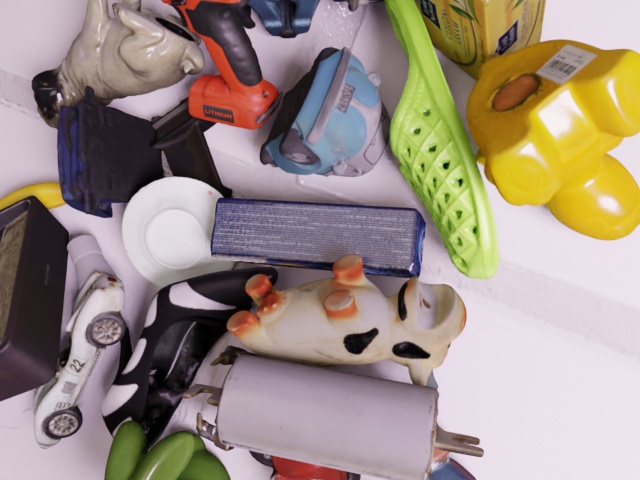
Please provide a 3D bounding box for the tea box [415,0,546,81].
[{"bbox_3d":[0.133,-0.206,0.455,0.068,0.169,0.098,-46,70,9],"label":"tea box"}]

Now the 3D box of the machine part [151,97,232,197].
[{"bbox_3d":[-0.145,-0.097,0.613,0.084,0.039,0.139,-24,74,10],"label":"machine part"}]

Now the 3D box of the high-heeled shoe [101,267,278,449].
[{"bbox_3d":[-0.134,0.127,0.549,0.249,0.086,0.145,-26,66,26],"label":"high-heeled shoe"}]

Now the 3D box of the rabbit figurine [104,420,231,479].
[{"bbox_3d":[-0.149,0.253,0.495,0.121,0.170,0.159,1,84,20],"label":"rabbit figurine"}]

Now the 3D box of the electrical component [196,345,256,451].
[{"bbox_3d":[-0.084,0.151,0.533,0.045,0.078,0.102,16,90,13],"label":"electrical component"}]

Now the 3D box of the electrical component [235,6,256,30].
[{"bbox_3d":[-0.116,-0.303,0.624,0.075,0.047,0.119,-7,80,19],"label":"electrical component"}]

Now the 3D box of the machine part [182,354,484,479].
[{"bbox_3d":[0.007,0.144,0.439,0.243,0.079,0.079,7,85,11],"label":"machine part"}]

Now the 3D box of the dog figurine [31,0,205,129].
[{"bbox_3d":[-0.240,-0.187,0.639,0.172,0.121,0.190,40,113,19],"label":"dog figurine"}]

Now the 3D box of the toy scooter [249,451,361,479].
[{"bbox_3d":[0.007,0.221,0.495,0.135,0.075,0.183,-10,83,19],"label":"toy scooter"}]

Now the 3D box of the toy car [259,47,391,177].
[{"bbox_3d":[0.011,-0.102,0.516,0.103,0.162,0.109,26,76,-16],"label":"toy car"}]

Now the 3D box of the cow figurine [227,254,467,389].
[{"bbox_3d":[0.032,0.080,0.479,0.195,0.127,0.085,-13,39,23],"label":"cow figurine"}]

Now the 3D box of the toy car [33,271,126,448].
[{"bbox_3d":[-0.270,0.133,0.597,0.201,0.056,0.074,-63,29,6],"label":"toy car"}]

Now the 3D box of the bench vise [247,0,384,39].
[{"bbox_3d":[-0.010,-0.283,0.492,0.224,0.240,0.128,8,82,5],"label":"bench vise"}]

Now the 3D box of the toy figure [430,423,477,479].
[{"bbox_3d":[0.099,0.206,0.472,0.058,0.064,0.154,-48,60,48],"label":"toy figure"}]

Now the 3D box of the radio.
[{"bbox_3d":[-0.355,0.066,0.585,0.131,0.073,0.230,-24,45,3],"label":"radio"}]

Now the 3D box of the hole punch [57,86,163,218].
[{"bbox_3d":[-0.252,-0.087,0.613,0.092,0.115,0.142,-8,80,27],"label":"hole punch"}]

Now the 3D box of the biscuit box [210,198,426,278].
[{"bbox_3d":[-0.001,-0.002,0.525,0.203,0.059,0.062,5,84,15],"label":"biscuit box"}]

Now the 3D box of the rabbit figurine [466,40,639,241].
[{"bbox_3d":[0.191,-0.064,0.437,0.122,0.173,0.162,-48,26,6],"label":"rabbit figurine"}]
